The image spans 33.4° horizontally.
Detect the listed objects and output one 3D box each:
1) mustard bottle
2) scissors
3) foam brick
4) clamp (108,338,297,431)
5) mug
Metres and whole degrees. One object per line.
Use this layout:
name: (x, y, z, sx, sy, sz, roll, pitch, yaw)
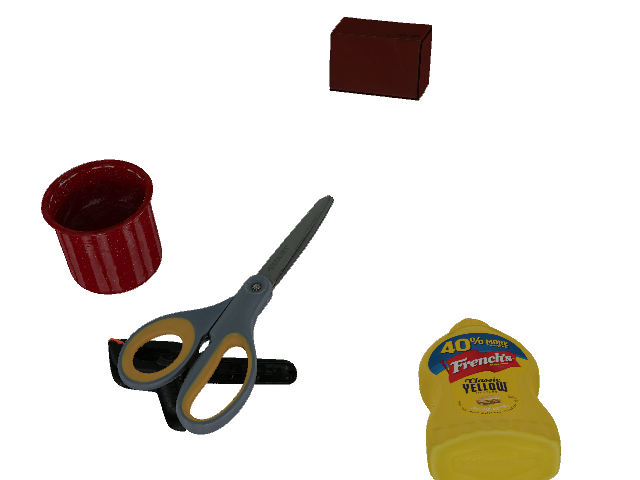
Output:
mustard bottle: (0.127, 0.118, 0.847, 0.096, 0.058, 0.191, -4, 26, 4)
scissors: (-0.062, 0.036, 0.692, 0.096, 0.201, 0.016, 10, -40, 12)
foam brick: (0.050, -0.152, 0.888, 0.078, 0.051, 0.053, 9, 28, 13)
clamp: (-0.152, 0.138, 1.085, 0.210, 0.036, 0.164, 9, 17, 33)
mug: (-0.186, -0.016, 0.914, 0.093, 0.081, 0.117, -21, 47, -14)
